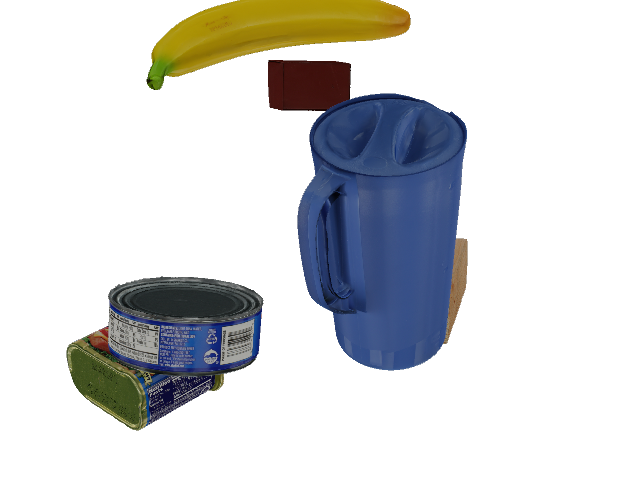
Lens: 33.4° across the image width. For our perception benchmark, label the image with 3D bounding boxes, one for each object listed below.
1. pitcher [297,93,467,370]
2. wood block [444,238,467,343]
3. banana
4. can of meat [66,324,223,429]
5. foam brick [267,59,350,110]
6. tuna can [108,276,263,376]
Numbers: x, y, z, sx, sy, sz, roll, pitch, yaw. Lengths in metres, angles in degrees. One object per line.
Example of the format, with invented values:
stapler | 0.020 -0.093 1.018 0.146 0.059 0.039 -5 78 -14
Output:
pitcher | 0.055 0.004 0.965 0.149 0.243 0.145 -5 37 -1
wood block | 0.167 0.071 1.630 0.091 0.090 0.206 4 22 14
banana | -0.036 -0.143 0.744 0.197 0.070 0.037 -18 -38 -19
can of meat | -0.144 0.101 0.869 0.102 0.057 0.083 22 34 37
foam brick | -0.012 -0.165 1.134 0.078 0.051 0.053 -2 12 -19
tuna can | -0.076 0.047 0.597 0.086 0.034 0.086 4 12 -1
